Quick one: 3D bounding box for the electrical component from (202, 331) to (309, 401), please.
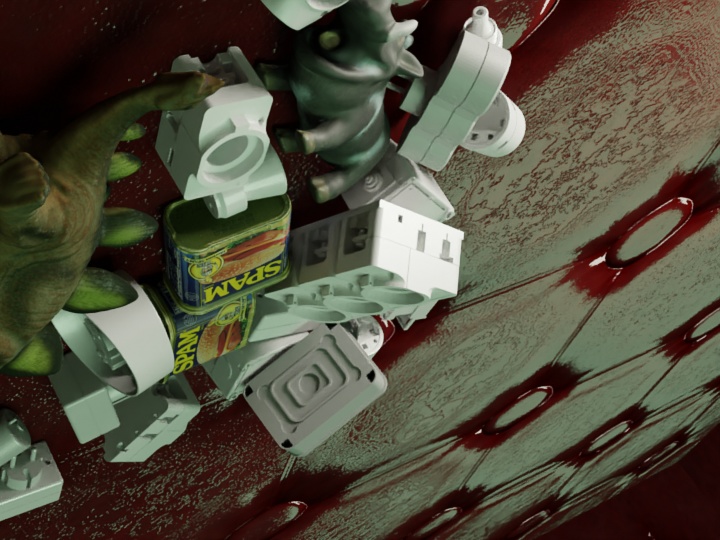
[{"bbox_3d":[-0.097,0.069,1.016,0.096,0.061,0.061,-22,155,-41],"label":"electrical component"}]

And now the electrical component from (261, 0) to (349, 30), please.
[{"bbox_3d":[-0.034,-0.188,0.629,0.077,0.044,0.079,-41,154,18],"label":"electrical component"}]

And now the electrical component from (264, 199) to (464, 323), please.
[{"bbox_3d":[0.000,0.000,0.885,0.089,0.061,0.150,19,159,-35],"label":"electrical component"}]

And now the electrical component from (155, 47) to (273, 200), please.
[{"bbox_3d":[-0.097,-0.093,0.715,0.050,0.055,0.089,-17,151,-31],"label":"electrical component"}]

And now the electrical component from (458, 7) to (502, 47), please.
[{"bbox_3d":[0.091,-0.175,0.817,0.035,0.035,0.061,-29,153,-9],"label":"electrical component"}]

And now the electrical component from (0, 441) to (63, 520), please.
[{"bbox_3d":[-0.310,0.184,0.980,0.066,0.047,0.076,-16,150,-33],"label":"electrical component"}]

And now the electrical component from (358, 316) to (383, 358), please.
[{"bbox_3d":[-0.009,0.078,1.141,0.055,0.055,0.047,-18,155,-30],"label":"electrical component"}]

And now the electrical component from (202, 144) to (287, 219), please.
[{"bbox_3d":[-0.088,-0.067,0.789,0.055,0.045,0.045,-25,154,-17],"label":"electrical component"}]

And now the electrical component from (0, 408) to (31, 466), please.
[{"bbox_3d":[-0.319,0.151,0.917,0.078,0.040,0.040,-34,156,1],"label":"electrical component"}]

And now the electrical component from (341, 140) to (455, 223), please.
[{"bbox_3d":[0.025,-0.067,0.913,0.062,0.061,0.096,-38,147,14],"label":"electrical component"}]

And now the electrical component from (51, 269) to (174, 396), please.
[{"bbox_3d":[-0.189,0.050,0.824,0.064,0.099,0.099,-29,156,-25],"label":"electrical component"}]

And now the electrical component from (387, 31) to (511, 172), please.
[{"bbox_3d":[0.053,-0.133,0.821,0.138,0.074,0.052,127,-15,-61],"label":"electrical component"}]

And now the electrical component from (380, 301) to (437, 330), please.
[{"bbox_3d":[0.047,0.024,1.123,0.064,0.042,0.081,-6,143,-39],"label":"electrical component"}]

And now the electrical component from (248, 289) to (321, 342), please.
[{"bbox_3d":[-0.064,0.019,0.973,0.083,0.047,0.075,-9,146,-42],"label":"electrical component"}]

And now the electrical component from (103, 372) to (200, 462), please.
[{"bbox_3d":[-0.202,0.138,1.021,0.089,0.050,0.056,-42,154,18],"label":"electrical component"}]

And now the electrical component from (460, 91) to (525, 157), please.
[{"bbox_3d":[0.109,-0.124,0.910,0.055,0.055,0.047,-42,158,18],"label":"electrical component"}]

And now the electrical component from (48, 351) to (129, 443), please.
[{"bbox_3d":[-0.222,0.100,0.931,0.076,0.047,0.083,-25,154,-17],"label":"electrical component"}]

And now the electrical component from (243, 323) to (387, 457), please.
[{"bbox_3d":[-0.040,0.110,0.995,0.113,0.078,0.057,-39,160,-1],"label":"electrical component"}]
